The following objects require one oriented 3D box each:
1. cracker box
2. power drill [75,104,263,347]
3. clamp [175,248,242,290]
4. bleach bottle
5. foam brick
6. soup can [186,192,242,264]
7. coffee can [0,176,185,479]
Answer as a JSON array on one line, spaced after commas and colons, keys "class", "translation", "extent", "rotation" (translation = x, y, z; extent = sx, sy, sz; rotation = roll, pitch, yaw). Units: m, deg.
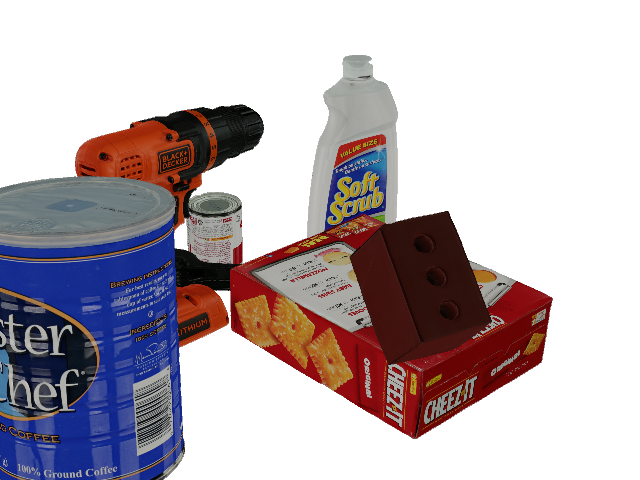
[{"class": "cracker box", "translation": [0.054, 0.062, 0.881], "extent": [0.163, 0.072, 0.214], "rotation": [-22, 35, -39]}, {"class": "power drill", "translation": [-0.115, -0.012, 0.869], "extent": [0.057, 0.188, 0.184], "rotation": [17, 26, 38]}, {"class": "clamp", "translation": [-0.150, 0.040, 1.055], "extent": [0.210, 0.036, 0.164], "rotation": [13, 21, 38]}, {"class": "bleach bottle", "translation": [0.030, -0.069, 1.123], "extent": [0.102, 0.251, 0.068], "rotation": [-2, 24, -4]}, {"class": "foam brick", "translation": [0.061, 0.030, 0.665], "extent": [0.052, 0.078, 0.051], "rotation": [-12, -17, -28]}, {"class": "soup can", "translation": [-0.128, 0.000, 1.294], "extent": [0.068, 0.102, 0.068], "rotation": [1, 26, -1]}, {"class": "coffee can", "translation": [-0.123, 0.047, 0.546], "extent": [0.103, 0.140, 0.103], "rotation": [0, 18, 0]}]
